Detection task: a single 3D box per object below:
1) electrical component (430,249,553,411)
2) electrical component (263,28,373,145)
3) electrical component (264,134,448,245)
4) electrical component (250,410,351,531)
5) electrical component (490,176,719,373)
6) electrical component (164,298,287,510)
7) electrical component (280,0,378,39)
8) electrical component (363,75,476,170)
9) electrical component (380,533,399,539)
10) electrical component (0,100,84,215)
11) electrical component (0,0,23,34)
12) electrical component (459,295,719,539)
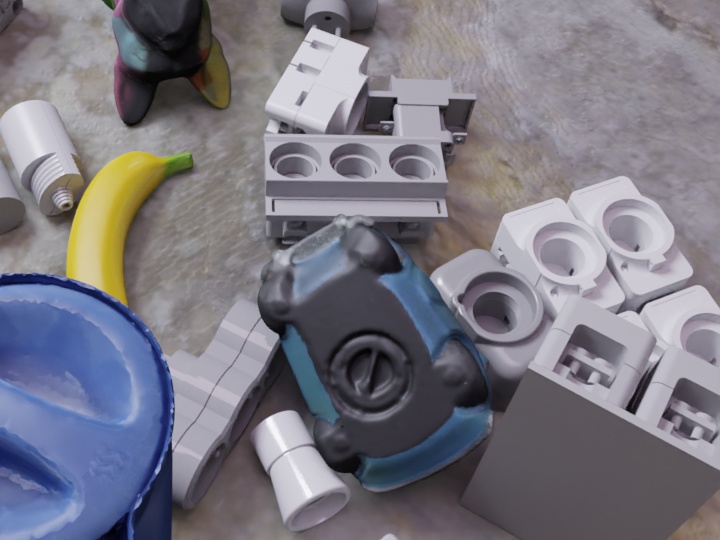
[{"bbox_3d":[0.087,0.037,0.708,0.054,0.059,0.095,-29,65,-22],"label":"electrical component"},{"bbox_3d":[-0.028,-0.128,0.805,0.056,0.050,0.089,21,58,7],"label":"electrical component"},{"bbox_3d":[-0.006,-0.055,0.750,0.121,0.063,0.078,0,50,-6],"label":"electrical component"},{"bbox_3d":[-0.039,0.119,0.653,0.044,0.044,0.065,-21,58,-19],"label":"electrical component"},{"bbox_3d":[0.178,0.033,0.721,0.105,0.060,0.186,-18,62,-17],"label":"electrical component"},{"bbox_3d":[-0.103,0.073,0.666,0.074,0.052,0.138,25,57,10],"label":"electrical component"},{"bbox_3d":[-0.025,-0.207,0.860,0.077,0.043,0.079,6,57,-3],"label":"electrical component"},{"bbox_3d":[0.045,-0.108,0.806,0.081,0.042,0.063,1,59,-6],"label":"electrical component"},{"bbox_3d":[0.010,0.194,0.598,0.096,0.061,0.061,-35,68,-25],"label":"electrical component"},{"bbox_3d":[-0.219,-0.075,0.752,0.043,0.043,0.081,-21,62,-19],"label":"electrical component"},{"bbox_3d":[-0.304,-0.208,0.788,0.056,0.108,0.108,24,58,5],"label":"electrical component"},{"bbox_3d":[0.131,0.099,0.598,0.105,0.186,0.060,28,59,11],"label":"electrical component"}]
